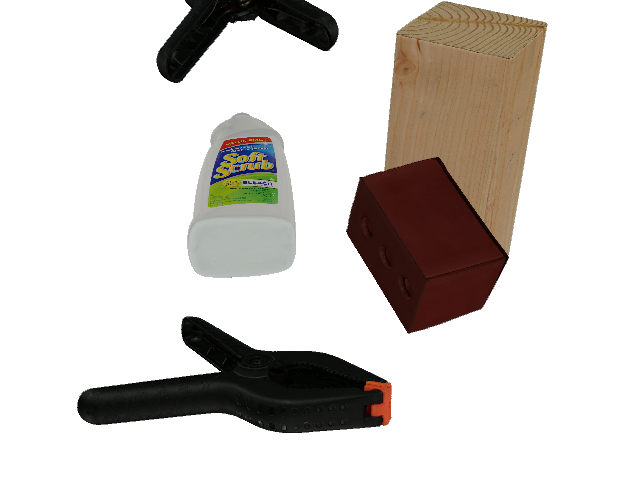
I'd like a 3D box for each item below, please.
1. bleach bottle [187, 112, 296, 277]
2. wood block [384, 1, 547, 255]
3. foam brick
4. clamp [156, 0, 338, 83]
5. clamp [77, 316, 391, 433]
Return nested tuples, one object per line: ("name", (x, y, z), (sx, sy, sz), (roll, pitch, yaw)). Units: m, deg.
("bleach bottle", (-0.081, -0.060, 1.065), (0.102, 0.068, 0.251), (-2, 33, -6))
("wood block", (0.109, -0.071, 0.847), (0.091, 0.206, 0.090), (18, 35, 23))
("foam brick", (0.057, 0.002, 0.594), (0.051, 0.078, 0.053), (-17, -34, -22))
("clamp", (-0.048, -0.171, 0.749), (0.120, 0.171, 0.039), (-2, -44, 2))
("clamp", (-0.048, 0.099, 0.779), (0.210, 0.036, 0.164), (4, 19, 14))
